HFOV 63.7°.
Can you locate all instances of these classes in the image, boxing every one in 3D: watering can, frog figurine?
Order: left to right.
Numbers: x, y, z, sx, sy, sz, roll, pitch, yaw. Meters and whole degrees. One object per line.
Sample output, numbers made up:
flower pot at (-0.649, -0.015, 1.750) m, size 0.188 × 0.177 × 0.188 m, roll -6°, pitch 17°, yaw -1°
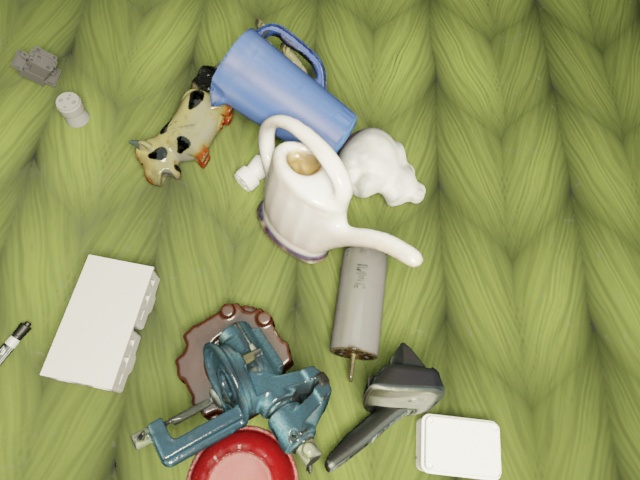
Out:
watering can at (0.002, -0.040, 0.802) m, size 0.105 × 0.219 × 0.352 m, roll -26°, pitch 64°, yaw -31°
frog figurine at (0.110, -0.119, 0.904) m, size 0.161 × 0.119 × 0.139 m, roll 34°, pitch 49°, yaw 24°
